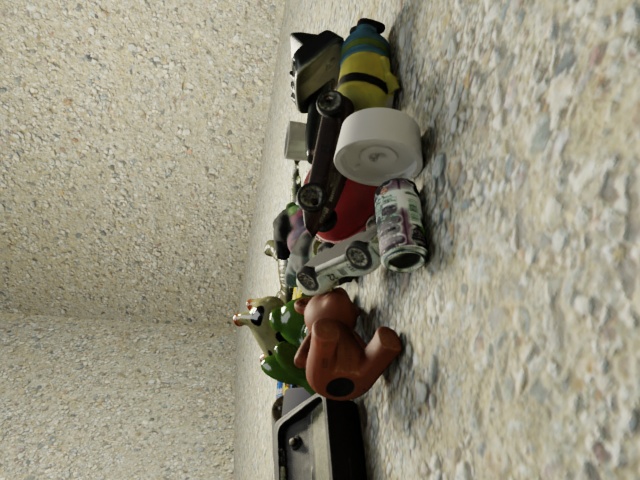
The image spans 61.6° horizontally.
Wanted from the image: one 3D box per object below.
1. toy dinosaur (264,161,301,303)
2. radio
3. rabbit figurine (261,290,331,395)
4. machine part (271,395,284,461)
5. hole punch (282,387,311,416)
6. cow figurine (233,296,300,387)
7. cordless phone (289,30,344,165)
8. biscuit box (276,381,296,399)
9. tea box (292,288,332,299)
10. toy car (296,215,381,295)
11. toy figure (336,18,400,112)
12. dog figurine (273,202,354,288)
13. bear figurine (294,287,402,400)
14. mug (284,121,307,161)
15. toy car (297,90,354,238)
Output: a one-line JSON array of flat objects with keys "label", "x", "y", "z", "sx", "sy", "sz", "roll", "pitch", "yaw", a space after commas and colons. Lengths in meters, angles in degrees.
[{"label": "toy dinosaur", "x": -0.053, "y": 0.028, "z": 1.223, "sx": 0.198, "sy": 0.105, "sz": 0.471, "roll": 150, "pitch": 116, "yaw": -66}, {"label": "radio", "x": -0.001, "y": 0.345, "z": 0.755, "sx": 0.131, "sy": 0.073, "sz": 0.230, "roll": -40, "pitch": 36, "yaw": 31}, {"label": "rabbit figurine", "x": -0.008, "y": 0.177, "z": 0.862, "sx": 0.121, "sy": 0.159, "sz": 0.170, "roll": -58, "pitch": 43, "yaw": 45}, {"label": "machine part", "x": -0.056, "y": 0.380, "z": 1.050, "sx": 0.079, "sy": 0.079, "sz": 0.242, "roll": -99, "pitch": 8, "yaw": -51}, {"label": "hole punch", "x": -0.012, "y": 0.307, "z": 0.916, "sx": 0.116, "sy": 0.092, "sz": 0.142, "roll": 132, "pitch": 146, "yaw": -65}, {"label": "cow figurine", "x": -0.057, "y": 0.188, "z": 0.981, "sx": 0.127, "sy": 0.194, "sz": 0.085, "roll": -21, "pitch": 13, "yaw": 41}, {"label": "cordless phone", "x": -0.011, "y": -0.227, "z": 0.872, "sx": 0.146, "sy": 0.089, "sz": 0.184, "roll": 94, "pitch": -179, "yaw": -72}, {"label": "biscuit box", "x": -0.050, "y": 0.313, "z": 1.148, "sx": 0.202, "sy": 0.063, "sz": 0.059, "roll": 125, "pitch": 150, "yaw": -67}, {"label": "tea box", "x": -0.022, "y": 0.161, "z": 1.074, "sx": 0.098, "sy": 0.068, "sz": 0.169, "roll": -109, "pitch": 26, "yaw": -66}, {"label": "toy car", "x": 0.037, "y": 0.025, "z": 0.740, "sx": 0.202, "sy": 0.056, "sz": 0.073, "roll": -28, "pitch": 16, "yaw": 49}, {"label": "toy figure", "x": 0.065, "y": -0.252, "z": 0.811, "sx": 0.082, "sy": 0.089, "sz": 0.180, "roll": 103, "pitch": 167, "yaw": -66}, {"label": "dog figurine", "x": -0.002, "y": -0.003, "z": 0.947, "sx": 0.219, "sy": 0.108, "sz": 0.191, "roll": 136, "pitch": 120, "yaw": -65}, {"label": "bear figurine", "x": 0.029, "y": 0.119, "z": 0.749, "sx": 0.196, "sy": 0.120, "sz": 0.131, "roll": -92, "pitch": 17, "yaw": -55}, {"label": "mug", "x": -0.021, "y": -0.213, "z": 1.159, "sx": 0.110, "sy": 0.107, "sz": 0.080, "roll": -93, "pitch": 15, "yaw": -52}, {"label": "toy car", "x": 0.014, "y": -0.102, "z": 0.717, "sx": 0.089, "sy": 0.053, "sz": 0.202, "roll": 66, "pitch": -148, "yaw": -67}]
